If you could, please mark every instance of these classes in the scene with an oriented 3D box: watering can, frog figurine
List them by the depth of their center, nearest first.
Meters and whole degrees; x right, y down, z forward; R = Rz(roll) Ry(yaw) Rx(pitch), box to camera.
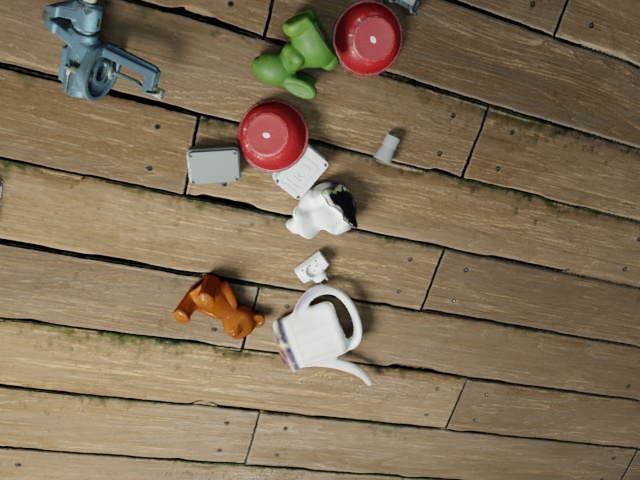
[{"bbox_3d":[0.004,-0.061,1.219,0.136,0.125,0.157,34,138,-29],"label":"frog figurine"},{"bbox_3d":[0.009,0.274,1.326,0.224,0.105,0.342,-19,113,-3],"label":"watering can"}]
